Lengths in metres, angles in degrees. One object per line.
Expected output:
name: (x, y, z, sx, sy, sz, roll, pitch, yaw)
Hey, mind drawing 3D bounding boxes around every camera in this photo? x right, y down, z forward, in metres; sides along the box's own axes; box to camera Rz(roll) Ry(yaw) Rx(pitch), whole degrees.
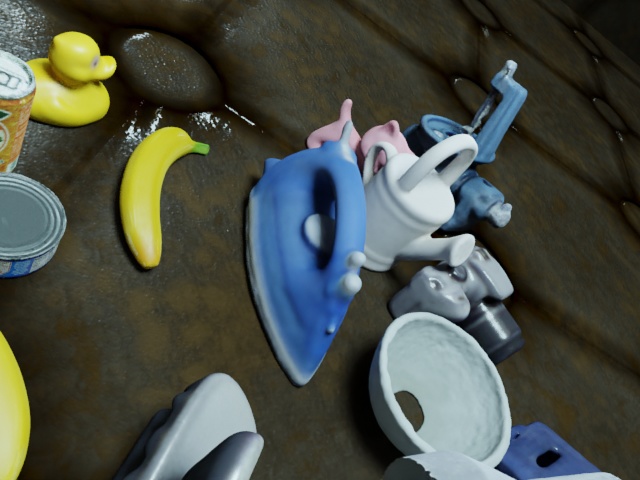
camera: (0.181, 0.085, 0.687, 0.144, 0.100, 0.136, -18, 69, -46)

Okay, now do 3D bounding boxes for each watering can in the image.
watering can: (0.114, -0.047, 0.671, 0.173, 0.193, 0.101, 46, 41, 3)

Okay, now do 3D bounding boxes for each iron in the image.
iron: (0.005, 0.002, 0.583, 0.119, 0.141, 0.258, 16, 48, -28)

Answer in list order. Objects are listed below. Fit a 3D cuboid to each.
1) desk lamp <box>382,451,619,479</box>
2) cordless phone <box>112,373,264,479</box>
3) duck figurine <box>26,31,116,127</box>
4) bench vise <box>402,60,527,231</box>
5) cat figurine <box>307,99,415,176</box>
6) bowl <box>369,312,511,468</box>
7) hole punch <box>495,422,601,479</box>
desk lamp: (0.113, 0.229, 0.426, 0.204, 0.213, 0.118, 9, 51, -33)
cordless phone: (-0.067, 0.146, 0.373, 0.094, 0.184, 0.147, 34, 42, -11)
duck figurine: (-0.250, -0.165, 0.559, 0.105, 0.086, 0.077, -3, 59, -40)
bench vise: (0.229, -0.127, 0.811, 0.122, 0.219, 0.207, -26, 75, -47)
cat figurine: (0.062, -0.127, 0.754, 0.128, 0.117, 0.067, 50, 41, 7)
bowl: (0.109, 0.162, 0.584, 0.168, 0.074, 0.167, 22, 46, -24)
hole punch: (0.228, 0.244, 0.601, 0.109, 0.091, 0.101, -8, 62, -42)
